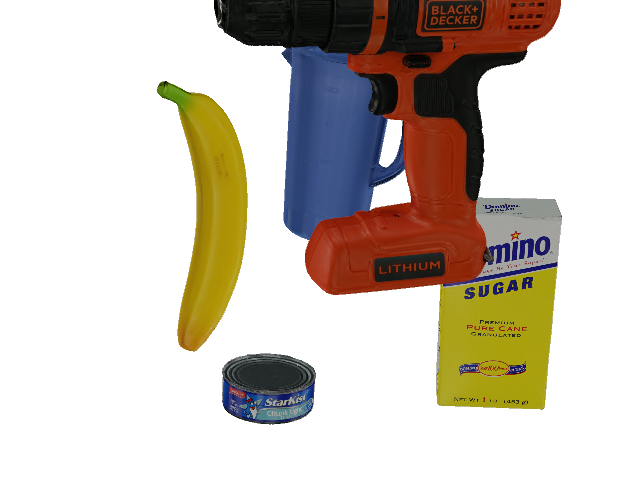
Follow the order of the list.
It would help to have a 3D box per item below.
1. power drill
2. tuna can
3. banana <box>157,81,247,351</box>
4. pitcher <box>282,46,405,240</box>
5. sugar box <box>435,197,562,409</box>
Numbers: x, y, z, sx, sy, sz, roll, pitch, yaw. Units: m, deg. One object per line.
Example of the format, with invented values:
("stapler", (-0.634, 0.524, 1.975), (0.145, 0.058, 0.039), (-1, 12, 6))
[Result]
("power drill", (0.033, -0.063, 0.581), (0.184, 0.188, 0.057), (-4, 31, -13))
("tuna can", (-0.048, 0.135, 0.975), (0.086, 0.034, 0.086), (3, 16, -1))
("banana", (-0.081, -0.021, 0.759), (0.069, 0.198, 0.037), (-17, 23, -35))
("pitcher", (0.028, -0.122, 1.323), (0.144, 0.243, 0.149), (-3, 25, -22))
("sugar box", (0.145, 0.053, 0.882), (0.093, 0.176, 0.048), (1, 25, 4))
